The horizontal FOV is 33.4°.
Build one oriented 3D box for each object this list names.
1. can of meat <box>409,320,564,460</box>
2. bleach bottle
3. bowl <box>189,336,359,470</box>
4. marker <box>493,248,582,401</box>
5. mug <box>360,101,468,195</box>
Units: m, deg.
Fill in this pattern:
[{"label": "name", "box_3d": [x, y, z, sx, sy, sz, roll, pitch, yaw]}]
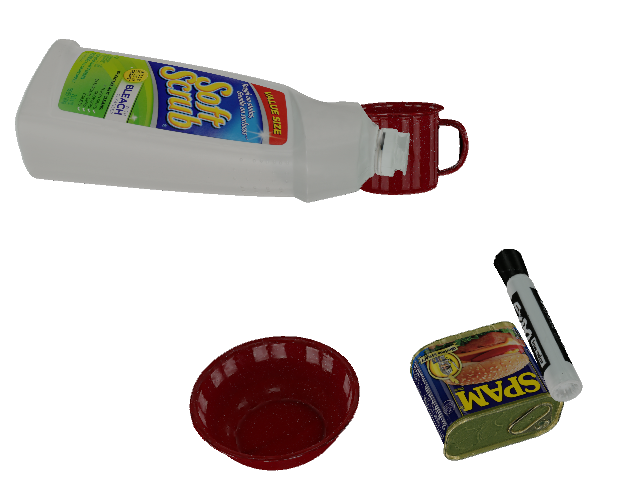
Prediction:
[{"label": "can of meat", "box_3d": [0.133, 0.121, 0.873, 0.102, 0.084, 0.057, -14, -42, -12]}, {"label": "bleach bottle", "box_3d": [-0.066, -0.075, 0.710, 0.251, 0.102, 0.068, 6, -43, 7]}, {"label": "bowl", "box_3d": [-0.041, 0.165, 1.017, 0.162, 0.055, 0.162, -5, 37, 3]}, {"label": "marker", "box_3d": [0.131, 0.047, 0.653, 0.020, 0.020, 0.121, 0, 40, -12]}, {"label": "mug", "box_3d": [0.088, -0.092, 1.059, 0.117, 0.081, 0.093, 0, 14, 8]}]
